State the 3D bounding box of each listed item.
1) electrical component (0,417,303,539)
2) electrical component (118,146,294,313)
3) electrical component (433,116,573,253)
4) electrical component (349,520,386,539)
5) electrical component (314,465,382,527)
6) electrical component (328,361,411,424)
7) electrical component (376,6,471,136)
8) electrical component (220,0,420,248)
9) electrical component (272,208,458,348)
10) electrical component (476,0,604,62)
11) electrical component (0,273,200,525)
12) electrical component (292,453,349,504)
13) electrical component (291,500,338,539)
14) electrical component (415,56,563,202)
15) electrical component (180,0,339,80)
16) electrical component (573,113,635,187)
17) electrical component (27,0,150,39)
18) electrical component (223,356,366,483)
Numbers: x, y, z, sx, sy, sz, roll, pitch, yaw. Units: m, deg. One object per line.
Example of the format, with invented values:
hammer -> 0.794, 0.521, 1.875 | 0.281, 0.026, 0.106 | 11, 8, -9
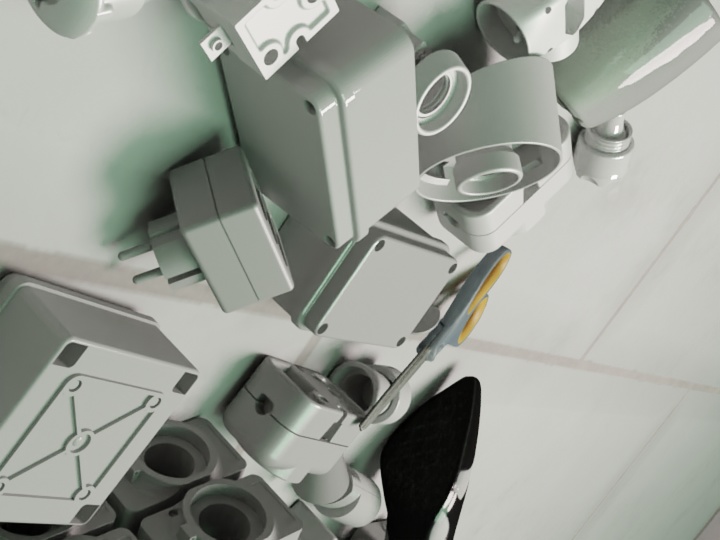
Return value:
electrical component -> -0.136, 0.155, 0.609 | 0.186, 0.105, 0.060 | -14, 136, -46
electrical component -> -0.082, -0.013, 0.540 | 0.077, 0.047, 0.065 | -20, 138, 0
electrical component -> 0.096, -0.061, 0.721 | 0.095, 0.054, 0.059 | -43, 150, -11
electrical component -> 0.014, 0.284, 1.020 | 0.099, 0.048, 0.100 | -56, 150, 13
electrical component -> -0.016, 0.178, 0.860 | 0.043, 0.043, 0.081 | -48, 151, -3
electrical component -> 0.007, 0.091, 0.788 | 0.045, 0.045, 0.055 | -55, 151, 11
electrical component -> 0.026, -0.103, 0.574 | 0.048, 0.055, 0.066 | -50, 151, 1
electrical component -> -0.018, -0.075, 0.526 | 0.057, 0.078, 0.113 | -40, 150, -22
electrical component -> 0.000, 0.000, 0.659 | 0.078, 0.057, 0.113 | -56, 150, 12
electrical component -> 0.113, -0.152, 0.648 | 0.077, 0.043, 0.079 | -41, 150, -14
electrical component -> -0.153, 0.068, 0.532 | 0.108, 0.056, 0.109 | -52, 151, 6
electrical component -> -0.029, 0.137, 0.798 | 0.044, 0.044, 0.065 | -30, 141, -31
electrical component -> -0.055, 0.238, 0.874 | 0.077, 0.047, 0.065 | -41, 150, -13
electrical component -> 0.073, -0.081, 0.643 | 0.099, 0.064, 0.099 | -9, 164, -3
electrical component -> -0.048, -0.119, 0.456 | 0.066, 0.055, 0.048 | -45, 150, -7
electrical component -> 0.186, -0.097, 0.811 | 0.043, 0.043, 0.062 | -31, 145, -29
electrical component -> -0.095, -0.117, 0.409 | 0.062, 0.048, 0.048 | -29, 145, -44
electrical component -> -0.045, 0.102, 0.722 | 0.059, 0.054, 0.095 | -52, 151, 5
